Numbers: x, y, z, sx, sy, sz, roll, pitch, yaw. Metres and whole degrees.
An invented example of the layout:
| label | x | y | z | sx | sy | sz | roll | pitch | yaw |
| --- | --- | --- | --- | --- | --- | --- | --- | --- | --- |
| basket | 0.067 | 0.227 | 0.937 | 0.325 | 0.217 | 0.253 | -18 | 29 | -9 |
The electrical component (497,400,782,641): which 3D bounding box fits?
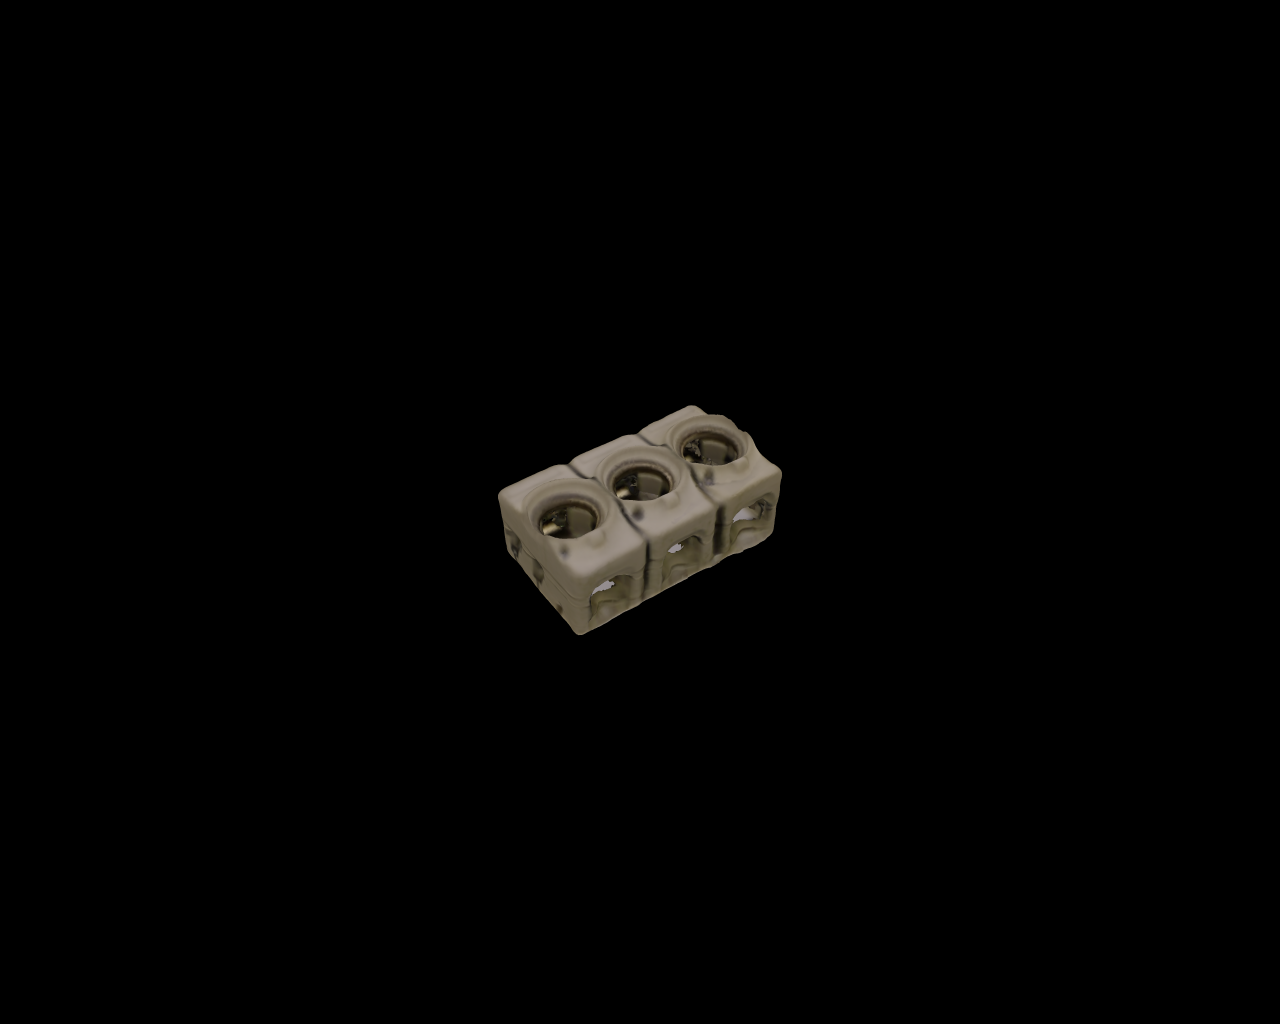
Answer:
| label | x | y | z | sx | sy | sz | roll | pitch | yaw |
| --- | --- | --- | --- | --- | --- | --- | --- | --- | --- |
| electrical component | 0.001 | -0.003 | 0.650 | 0.150 | 0.061 | 0.089 | -27 | 50 | -25 |
